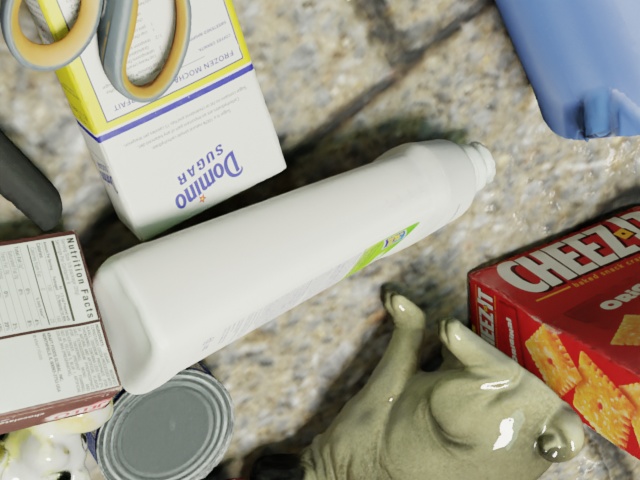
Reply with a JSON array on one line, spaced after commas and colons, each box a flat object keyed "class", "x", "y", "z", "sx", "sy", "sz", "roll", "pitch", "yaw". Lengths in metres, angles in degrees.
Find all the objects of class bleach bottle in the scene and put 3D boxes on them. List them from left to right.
[{"class": "bleach bottle", "x": -0.004, "y": 0.001, "z": 0.610, "sx": 0.250, "sy": 0.103, "sz": 0.068, "roll": -25, "pitch": 81, "yaw": -28}]

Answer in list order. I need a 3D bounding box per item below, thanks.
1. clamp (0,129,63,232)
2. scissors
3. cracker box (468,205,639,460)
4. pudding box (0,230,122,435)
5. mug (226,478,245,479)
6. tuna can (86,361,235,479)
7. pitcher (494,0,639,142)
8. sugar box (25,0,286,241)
[{"class": "clamp", "x": -0.185, "y": -0.068, "z": 0.470, "sx": 0.164, "sy": 0.036, "sz": 0.210, "roll": -7, "pitch": 133, "yaw": -32}, {"class": "scissors", "x": -0.095, "y": -0.156, "z": 0.463, "sx": 0.096, "sy": 0.016, "sz": 0.202, "roll": -10, "pitch": 117, "yaw": -24}, {"class": "cracker box", "x": 0.223, "y": 0.058, "z": 0.684, "sx": 0.164, "sy": 0.214, "sz": 0.072, "roll": -19, "pitch": 118, "yaw": -23}, {"class": "pudding box", "x": -0.164, "y": 0.049, "z": 0.527, "sx": 0.113, "sy": 0.090, "sz": 0.039, "roll": -10, "pitch": 160, "yaw": -31}, {"class": "mug", "x": -0.081, "y": 0.189, "z": 0.645, "sx": 0.117, "sy": 0.082, "sz": 0.093, "roll": -42, "pitch": 126, "yaw": -8}, {"class": "tuna can", "x": -0.096, "y": 0.107, "z": 0.630, "sx": 0.086, "sy": 0.034, "sz": 0.086, "roll": -12, "pitch": 117, "yaw": -26}, {"class": "pitcher", "x": 0.145, "y": -0.189, "z": 0.593, "sx": 0.145, "sy": 0.149, "sz": 0.242, "roll": -32, "pitch": 122, "yaw": 4}, {"class": "sugar box", "x": -0.087, "y": -0.096, "z": 0.538, "sx": 0.093, "sy": 0.048, "sz": 0.176, "roll": -28, "pitch": 125, "yaw": -17}]
